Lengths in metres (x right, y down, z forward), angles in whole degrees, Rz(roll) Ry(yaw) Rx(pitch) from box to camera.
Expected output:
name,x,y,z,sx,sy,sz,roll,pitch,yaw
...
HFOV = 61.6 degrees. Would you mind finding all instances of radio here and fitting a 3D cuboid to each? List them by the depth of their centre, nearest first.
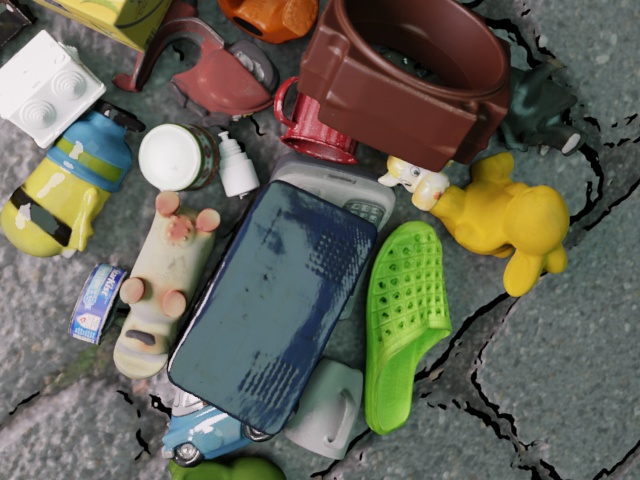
name,x,y,z,sx,sy,sz,roll,pitch,yaw
radio,-0.050,0.060,0.541,0.131,0.073,0.229,28,82,-12

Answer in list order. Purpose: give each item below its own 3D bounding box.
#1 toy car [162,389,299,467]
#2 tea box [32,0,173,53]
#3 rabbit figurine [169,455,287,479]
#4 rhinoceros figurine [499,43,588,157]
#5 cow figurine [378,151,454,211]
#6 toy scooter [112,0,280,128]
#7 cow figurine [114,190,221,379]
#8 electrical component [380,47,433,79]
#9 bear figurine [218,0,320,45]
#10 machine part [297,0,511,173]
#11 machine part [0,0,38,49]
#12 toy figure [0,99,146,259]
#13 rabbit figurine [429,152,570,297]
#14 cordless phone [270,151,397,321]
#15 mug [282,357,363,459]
name,x,y,z,sx,sy,sz,roll,pitch,yaw
toy car,-0.111,0.185,0.625,0.162,0.109,0.103,-20,89,-1
tea box,-0.232,-0.267,0.524,0.170,0.068,0.098,25,90,11
rabbit figurine,-0.125,0.324,0.647,0.170,0.121,0.159,-43,97,-23
rhinoceros figurine,0.253,-0.169,0.671,0.190,0.073,0.112,23,90,-14
cow figurine,0.102,-0.103,0.604,0.098,0.167,0.068,26,125,-7
toy scooter,-0.142,-0.186,0.582,0.184,0.075,0.135,42,88,-11
cow figurine,-0.174,0.055,0.591,0.085,0.127,0.195,18,78,-8
electrical component,0.092,-0.205,0.657,0.094,0.021,0.063,-31,102,-6
bear figurine,-0.025,-0.310,0.563,0.120,0.132,0.195,31,92,-13
machine part,0.091,-0.181,0.550,0.201,0.087,0.201,22,50,-5
machine part,-0.361,-0.206,0.551,0.139,0.039,0.084,-34,97,-5
toy figure,-0.260,-0.065,0.568,0.089,0.082,0.180,28,92,-18
rabbit figurine,0.224,-0.016,0.633,0.122,0.173,0.162,-26,98,-13
cordless phone,-0.002,-0.002,0.633,0.146,0.089,0.184,12,98,-14
mug,0.012,0.200,0.652,0.081,0.109,0.107,23,77,-12
